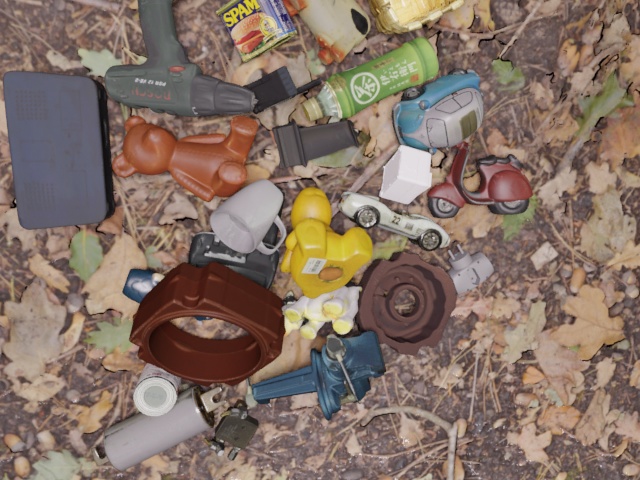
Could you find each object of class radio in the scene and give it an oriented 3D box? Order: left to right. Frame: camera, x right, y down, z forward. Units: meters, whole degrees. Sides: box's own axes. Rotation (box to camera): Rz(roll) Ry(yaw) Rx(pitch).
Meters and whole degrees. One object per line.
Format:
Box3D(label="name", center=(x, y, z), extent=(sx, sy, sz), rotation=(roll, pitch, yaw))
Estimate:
Box3D(label="radio", center=(-0.390, -0.134, 0.815), extent=(0.131, 0.073, 0.229), rotation=(-2, 102, -9))

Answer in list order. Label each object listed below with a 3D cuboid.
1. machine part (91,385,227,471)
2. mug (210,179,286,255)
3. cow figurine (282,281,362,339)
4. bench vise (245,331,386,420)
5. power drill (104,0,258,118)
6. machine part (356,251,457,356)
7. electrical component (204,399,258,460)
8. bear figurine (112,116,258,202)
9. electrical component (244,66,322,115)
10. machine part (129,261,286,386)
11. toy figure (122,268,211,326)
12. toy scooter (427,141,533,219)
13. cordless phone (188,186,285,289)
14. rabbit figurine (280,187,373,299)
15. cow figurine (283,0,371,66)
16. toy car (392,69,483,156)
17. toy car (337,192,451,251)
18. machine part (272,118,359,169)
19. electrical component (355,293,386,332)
Box3D(label="machine part", center=(-0.269, 0.316, 0.904), extent=(0.243, 0.079, 0.079), rotation=(-26, 102, -2))
Box3D(label="mug", center=(-0.095, -0.037, 0.824), extent=(0.109, 0.081, 0.107), rotation=(38, 55, -5))
Box3D(label="cow figurine", center=(-0.012, 0.111, 0.899), extent=(0.167, 0.098, 0.068), rotation=(-15, 117, 33))
Box3D(label="bench vise", center=(-0.012, 0.228, 0.879), extent=(0.241, 0.223, 0.129), rotation=(-14, 67, 3))
Box3D(label="power drill", center=(-0.205, -0.286, 0.795), extent=(0.232, 0.086, 0.207), rotation=(0, 102, 11))
Box3D(label="machine part", center=(0.144, 0.107, 0.925), extent=(0.179, 0.056, 0.179), rotation=(0, 89, -15))
Box3D(label="electrical component", center=(-0.154, 0.334, 0.943), extent=(0.078, 0.045, 0.102), rotation=(37, 93, -11))
Box3D(label="bear figurine", center=(-0.208, -0.137, 0.817), extent=(0.196, 0.132, 0.120), rotation=(19, 66, -15))
Box3D(label="electrical component", center=(-0.060, -0.241, 0.843), extent=(0.119, 0.075, 0.047), rotation=(-26, 103, 1))
Box3D(label="machine part", center=(-0.171, 0.138, 0.829), extent=(0.201, 0.087, 0.201), rotation=(33, 125, -27))
Box3D(label="toy figure", center=(-0.242, 0.090, 0.882), extent=(0.154, 0.064, 0.058), rotation=(21, 59, -16))
Box3D(label="toy scooter", center=(0.273, -0.108, 0.917), extent=(0.184, 0.075, 0.135), rotation=(-3, 99, -3))
Box3D(label="cordless phone", center=(-0.132, -0.010, 0.881), extent=(0.147, 0.089, 0.184), rotation=(12, 87, -10))
Box3D(label="rabbit figurine", center=(-0.002, -0.003, 0.863), extent=(0.122, 0.173, 0.162), rotation=(-2, 142, -18))
Box3D(label="cow figurine", center=(0.005, -0.382, 0.820), extent=(0.127, 0.086, 0.194), rotation=(-44, 110, -12))
Box3D(label="toy car", center=(0.205, -0.197, 0.862), extent=(0.162, 0.103, 0.109), rotation=(-28, 135, -7))
Box3D(label="toy car", center=(0.126, -0.032, 0.906), extent=(0.202, 0.073, 0.056), rotation=(19, 97, -11))
Box3D(label="machine part", center=(-0.005, -0.165, 0.884), extent=(0.139, 0.039, 0.084), rotation=(-11, 96, -5))
Box3D(label="electrical component", center=(0.094, 0.141, 0.958), extent=(0.063, 0.021, 0.094), rotation=(-3, 101, -8))
